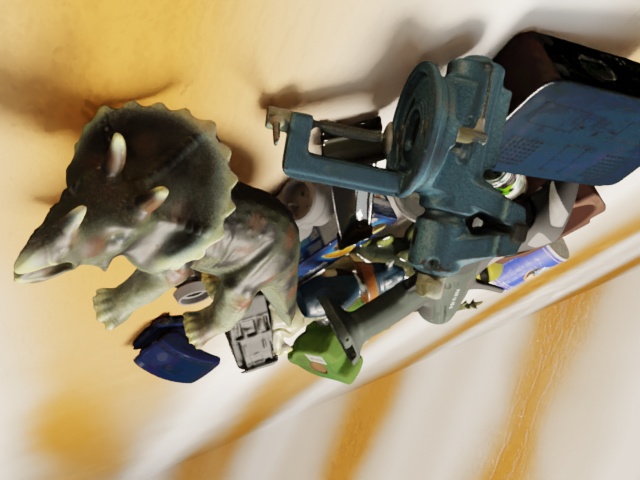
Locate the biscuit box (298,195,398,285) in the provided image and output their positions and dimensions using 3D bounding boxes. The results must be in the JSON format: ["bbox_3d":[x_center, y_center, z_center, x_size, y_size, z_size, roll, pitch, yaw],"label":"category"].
[{"bbox_3d":[-0.001,-0.002,0.692,0.203,0.059,0.062,-34,157,31],"label":"biscuit box"}]

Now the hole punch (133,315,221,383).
[{"bbox_3d":[-0.234,0.182,0.877,0.115,0.092,0.142,4,151,-41],"label":"hole punch"}]

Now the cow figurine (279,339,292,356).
[{"bbox_3d":[-0.105,0.168,0.978,0.068,0.098,0.167,-20,178,-14],"label":"cow figurine"}]

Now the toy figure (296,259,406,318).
[{"bbox_3d":[0.044,0.062,0.739,0.154,0.058,0.064,-16,140,-18],"label":"toy figure"}]

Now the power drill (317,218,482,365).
[{"bbox_3d":[0.102,0.058,0.663,0.207,0.086,0.231,-32,149,-10],"label":"power drill"}]

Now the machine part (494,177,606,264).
[{"bbox_3d":[0.351,-0.045,0.889,0.201,0.087,0.201,-33,154,26],"label":"machine part"}]

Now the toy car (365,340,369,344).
[{"bbox_3d":[0.052,0.183,1.126,0.161,0.103,0.109,-38,153,30],"label":"toy car"}]

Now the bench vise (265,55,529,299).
[{"bbox_3d":[0.066,-0.063,0.483,0.241,0.129,0.223,10,107,-10],"label":"bench vise"}]

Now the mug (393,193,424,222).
[{"bbox_3d":[0.149,-0.064,0.683,0.109,0.081,0.107,-61,158,0],"label":"mug"}]

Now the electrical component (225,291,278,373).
[{"bbox_3d":[-0.106,0.092,0.718,0.058,0.115,0.134,-17,114,-17],"label":"electrical component"}]

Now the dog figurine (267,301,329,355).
[{"bbox_3d":[-0.023,0.095,0.855,0.190,0.121,0.172,-17,178,-30],"label":"dog figurine"}]

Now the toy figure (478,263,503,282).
[{"bbox_3d":[0.273,0.064,1.068,0.180,0.089,0.082,-25,166,3],"label":"toy figure"}]

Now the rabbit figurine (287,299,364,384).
[{"bbox_3d":[0.021,0.167,1.011,0.159,0.170,0.121,-5,134,41],"label":"rabbit figurine"}]

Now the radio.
[{"bbox_3d":[0.264,-0.129,0.567,0.229,0.073,0.131,3,148,-24],"label":"radio"}]

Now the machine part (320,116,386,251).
[{"bbox_3d":[0.035,-0.057,0.561,0.084,0.039,0.138,-17,124,-25],"label":"machine part"}]

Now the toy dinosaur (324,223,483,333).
[{"bbox_3d":[0.155,0.070,0.909,0.198,0.105,0.470,-31,147,17],"label":"toy dinosaur"}]

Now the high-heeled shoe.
[{"bbox_3d":[0.240,-0.019,0.751,0.145,0.086,0.248,19,116,-9],"label":"high-heeled shoe"}]

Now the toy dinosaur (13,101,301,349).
[{"bbox_3d":[-0.092,0.003,0.501,0.192,0.131,0.404,-34,153,23],"label":"toy dinosaur"}]
